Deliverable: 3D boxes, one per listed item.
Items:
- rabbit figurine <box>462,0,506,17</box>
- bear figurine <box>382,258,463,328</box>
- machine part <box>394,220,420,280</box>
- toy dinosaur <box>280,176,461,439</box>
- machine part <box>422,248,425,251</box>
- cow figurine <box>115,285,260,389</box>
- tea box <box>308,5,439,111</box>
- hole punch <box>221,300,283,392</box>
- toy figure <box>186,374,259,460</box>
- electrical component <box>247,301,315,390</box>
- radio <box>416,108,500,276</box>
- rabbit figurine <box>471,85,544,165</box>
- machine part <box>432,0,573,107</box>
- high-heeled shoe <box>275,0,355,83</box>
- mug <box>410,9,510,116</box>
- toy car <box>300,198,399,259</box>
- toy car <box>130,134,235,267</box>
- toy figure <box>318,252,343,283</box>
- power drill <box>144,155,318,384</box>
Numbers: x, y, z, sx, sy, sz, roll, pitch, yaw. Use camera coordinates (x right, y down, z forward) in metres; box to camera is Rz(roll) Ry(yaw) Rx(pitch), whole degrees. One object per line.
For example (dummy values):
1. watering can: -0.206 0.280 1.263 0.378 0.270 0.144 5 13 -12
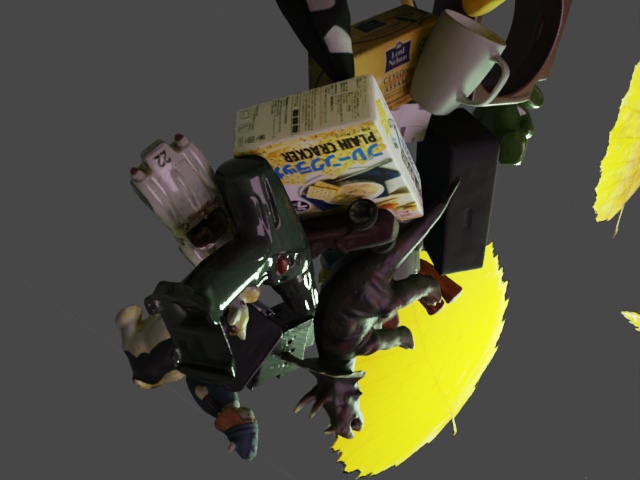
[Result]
1. rabbit figurine: 0.141 -0.317 0.588 0.162 0.173 0.122 33 93 -12
2. bear figurine: 0.153 0.124 1.019 0.196 0.132 0.120 -40 170 -29
3. machine part: 0.120 -0.020 0.862 0.079 0.079 0.242 -31 130 -30
4. toy dinosaur: 0.056 0.090 0.754 0.192 0.131 0.404 -9 124 -36
5. machine part: 0.227 -0.023 1.054 0.139 0.039 0.084 -29 135 -30
6. cow figurine: -0.141 0.102 0.617 0.167 0.098 0.068 -22 148 -2
7. tea box: 0.069 -0.210 0.656 0.170 0.068 0.098 -33 143 -27
8. hole punch: -0.124 0.120 0.717 0.115 0.092 0.142 38 92 -13
9. toy figure: -0.131 0.233 0.742 0.064 0.155 0.057 -9 129 -46
10. electrical component: -0.065 0.160 0.846 0.134 0.058 0.114 -21 137 -38
11. radio: 0.195 -0.071 0.803 0.073 0.131 0.229 -10 129 -7
12. rabbit figurine: 0.320 -0.227 0.913 0.159 0.121 0.170 -24 122 -41
13. machine part: 0.247 -0.296 0.749 0.201 0.087 0.200 -14 125 -33
14. high-heeled shoe: 0.022 -0.276 0.503 0.145 0.086 0.248 -34 130 -3
15. mug: 0.164 -0.196 0.634 0.081 0.110 0.107 -22 151 -48
16. toy car: -0.001 -0.002 0.673 0.089 0.202 0.053 44 41 -60
17. toy car: -0.134 -0.029 0.584 0.073 0.056 0.201 -42 146 -16
18. toy figure: 0.046 0.026 0.838 0.089 0.082 0.179 -37 141 -22
19. power drill: -0.071 0.046 0.553 0.207 0.086 0.231 -49 136 -42
